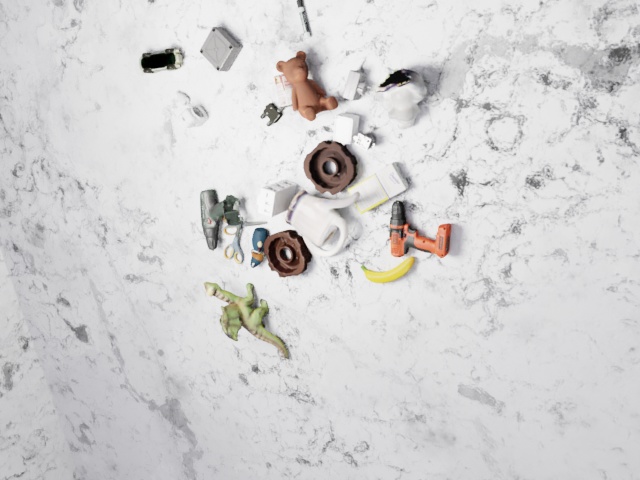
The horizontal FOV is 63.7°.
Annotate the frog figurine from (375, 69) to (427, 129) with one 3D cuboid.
[{"bbox_3d":[0.247,-0.407,1.490,0.136,0.126,0.156,-19,131,24],"label":"frog figurine"}]

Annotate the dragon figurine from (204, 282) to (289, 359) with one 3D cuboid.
[{"bbox_3d":[-0.280,0.302,1.881,0.120,0.245,0.413,-43,80,27],"label":"dragon figurine"}]

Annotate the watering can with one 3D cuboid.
[{"bbox_3d":[0.005,-0.084,1.673,0.226,0.106,0.339,36,137,13],"label":"watering can"}]
